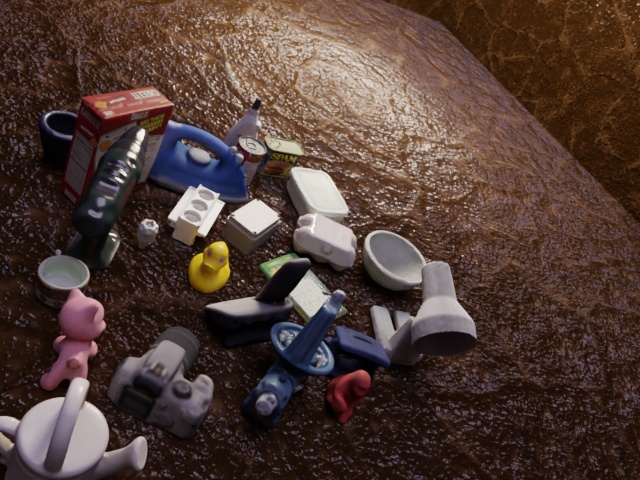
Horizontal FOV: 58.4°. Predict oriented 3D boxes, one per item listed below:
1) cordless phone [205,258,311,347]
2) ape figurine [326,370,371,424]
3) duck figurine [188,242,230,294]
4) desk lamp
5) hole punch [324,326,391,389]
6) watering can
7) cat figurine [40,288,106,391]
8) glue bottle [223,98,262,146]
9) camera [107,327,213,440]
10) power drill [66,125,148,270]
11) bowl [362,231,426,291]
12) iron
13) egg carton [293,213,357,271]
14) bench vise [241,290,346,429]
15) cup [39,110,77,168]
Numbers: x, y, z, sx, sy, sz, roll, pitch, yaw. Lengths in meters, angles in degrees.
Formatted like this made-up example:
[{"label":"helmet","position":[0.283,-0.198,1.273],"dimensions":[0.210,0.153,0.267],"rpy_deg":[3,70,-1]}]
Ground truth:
[{"label":"cordless phone","position":[-0.104,0.093,0.993],"dimensions":[0.148,0.185,0.094],"rpy_deg":[-8,52,-43]},{"label":"ape figurine","position":[0.055,0.261,0.995],"dimensions":[0.078,0.092,0.076],"rpy_deg":[2,45,-35]},{"label":"duck figurine","position":[-0.197,0.038,1.072],"dimensions":[0.077,0.086,0.104],"rpy_deg":[28,36,-6]},{"label":"desk lamp","position":[0.200,0.158,1.123],"dimensions":[0.118,0.213,0.203],"rpy_deg":[15,39,-23]},{"label":"hole punch","position":[0.070,0.207,1.071],"dimensions":[0.109,0.091,0.101],"rpy_deg":[24,36,-12]},{"label":"watering can","position":[-0.293,0.236,0.671],"dimensions":[0.173,0.194,0.100],"rpy_deg":[6,43,-32]},{"label":"cat figurine","position":[-0.343,0.138,0.815],"dimensions":[0.067,0.117,0.127],"rpy_deg":[15,39,-23]},{"label":"glue bottle","position":[-0.176,-0.268,1.376],"dimensions":[0.078,0.173,0.037],"rpy_deg":[19,37,-18]},{"label":"camera","position":[-0.217,0.197,0.856],"dimensions":[0.143,0.100,0.137],"rpy_deg":[30,35,-4]},{"label":"power drill","position":[-0.357,-0.061,0.962],"dimensions":[0.076,0.208,0.229],"rpy_deg":[21,37,-15]},{"label":"bowl","position":[0.162,0.060,1.329],"dimensions":[0.168,0.074,0.167],"rpy_deg":[21,37,-16]},{"label":"iron","position":[-0.254,-0.177,1.236],"dimensions":[0.259,0.141,0.118],"rpy_deg":[19,38,-19]},{"label":"egg carton","position":[0.012,0.005,1.285],"dimensions":[0.150,0.069,0.107],"rpy_deg":[25,36,-11]},{"label":"bench vise","position":[-0.025,0.190,0.908],"dimensions":[0.122,0.219,0.207],"rpy_deg":[24,36,-12]},{"label":"cup","position":[-0.493,-0.194,1.115],"dimensions":[0.091,0.095,0.118],"rpy_deg":[32,35,0]}]
